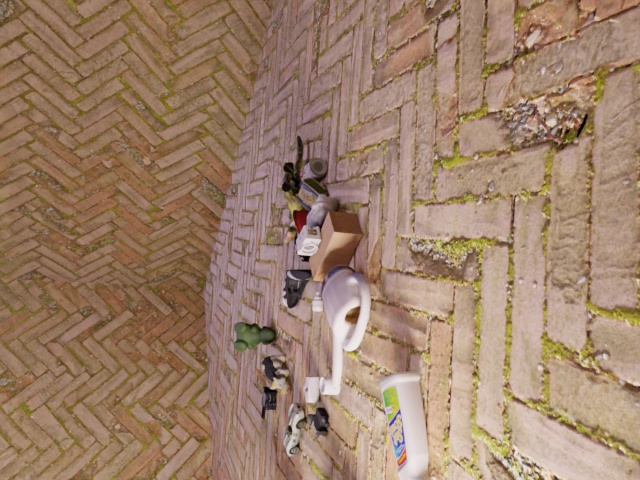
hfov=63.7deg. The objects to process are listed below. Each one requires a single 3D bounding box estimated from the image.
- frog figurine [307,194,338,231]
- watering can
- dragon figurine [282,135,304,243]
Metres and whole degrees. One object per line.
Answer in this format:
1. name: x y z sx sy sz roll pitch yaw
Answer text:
1. frog figurine: 0.005 -0.082 1.627 0.134 0.122 0.163 68 -178 -58
2. watering can: 0.060 0.218 1.413 0.229 0.104 0.340 -112 33 -53
3. dragon figurine: -0.100 -0.178 1.985 0.237 0.122 0.420 112 165 -56
